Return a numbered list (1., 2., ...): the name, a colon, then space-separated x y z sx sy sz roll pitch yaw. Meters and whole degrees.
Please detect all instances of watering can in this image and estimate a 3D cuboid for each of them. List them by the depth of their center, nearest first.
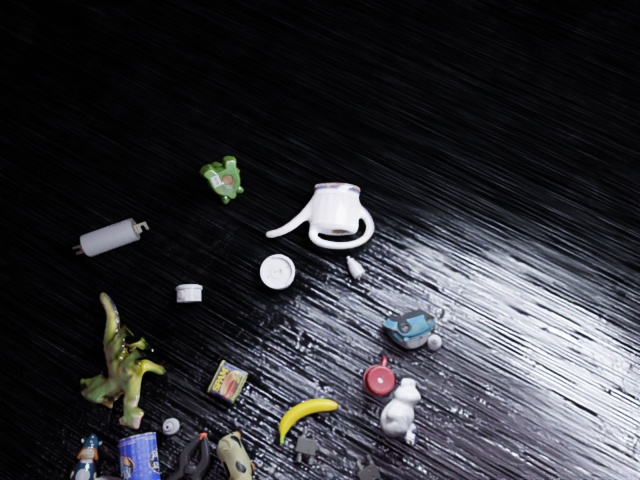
1. watering can: 0.005 -0.085 1.685 0.348 0.102 0.228 5 71 2

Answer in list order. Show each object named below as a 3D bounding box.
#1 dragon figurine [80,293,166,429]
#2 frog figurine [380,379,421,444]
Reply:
1. dragon figurine: -0.626 0.380 1.543 0.243 0.120 0.415 -43 68 -4
2. frog figurine: 0.229 0.482 1.477 0.122 0.138 0.159 -5 91 28
